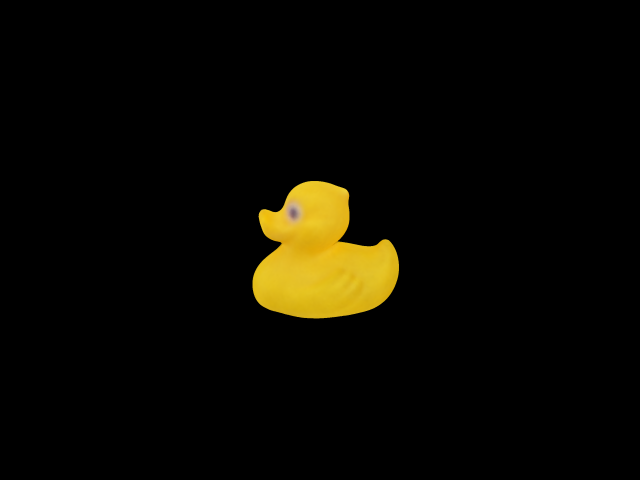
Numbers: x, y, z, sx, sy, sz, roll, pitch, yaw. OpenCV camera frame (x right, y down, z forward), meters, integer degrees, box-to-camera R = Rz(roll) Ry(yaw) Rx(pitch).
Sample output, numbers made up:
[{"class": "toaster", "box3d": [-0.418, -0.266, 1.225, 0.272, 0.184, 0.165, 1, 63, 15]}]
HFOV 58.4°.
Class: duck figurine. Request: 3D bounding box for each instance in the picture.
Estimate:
[{"class": "duck figurine", "box3d": [0.004, 0.001, 0.400, 0.104, 0.086, 0.077, 0, 24, 0]}]
